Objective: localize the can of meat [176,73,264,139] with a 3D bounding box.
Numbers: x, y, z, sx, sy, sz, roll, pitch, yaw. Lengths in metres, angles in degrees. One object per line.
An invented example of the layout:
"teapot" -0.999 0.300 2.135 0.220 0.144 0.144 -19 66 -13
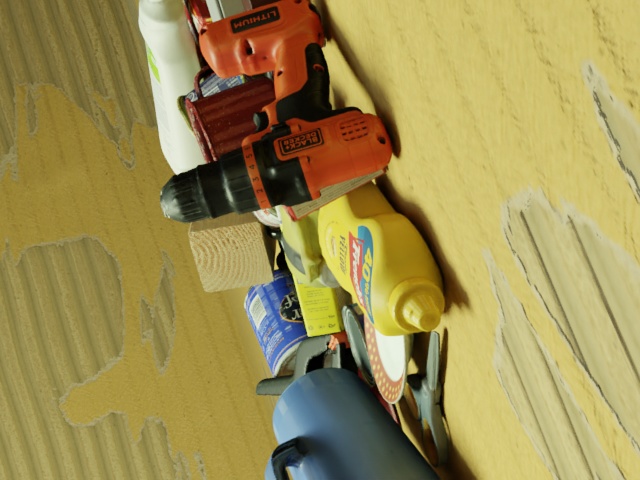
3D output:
"can of meat" -0.084 -0.147 1.108 0.057 0.084 0.101 62 -154 9

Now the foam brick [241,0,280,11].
"foam brick" -0.046 -0.230 0.958 0.053 0.051 0.078 -154 47 -78

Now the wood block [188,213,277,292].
"wood block" -0.107 -0.029 1.386 0.206 0.091 0.090 -90 -12 -60

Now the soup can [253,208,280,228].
"soup can" -0.043 -0.052 1.219 0.102 0.068 0.068 157 95 -80

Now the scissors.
"scissors" 0.090 0.121 0.940 0.096 0.016 0.202 -119 15 -48

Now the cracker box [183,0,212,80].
"cracker box" -0.130 -0.252 1.334 0.214 0.072 0.164 85 163 -52

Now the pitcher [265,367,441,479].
"pitcher" 0.031 0.224 0.999 0.149 0.145 0.243 63 174 -34

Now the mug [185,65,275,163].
"mug" -0.078 -0.116 1.015 0.093 0.081 0.117 118 130 -78

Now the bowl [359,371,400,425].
"bowl" 0.045 0.196 1.222 0.162 0.055 0.162 162 90 -80

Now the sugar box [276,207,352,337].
"sugar box" -0.008 0.001 1.106 0.093 0.048 0.176 -74 -29 -64

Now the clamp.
"clamp" -0.010 0.164 1.180 0.165 0.036 0.210 49 138 35

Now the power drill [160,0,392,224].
"power drill" -0.048 -0.104 0.864 0.057 0.184 0.188 73 -178 -54

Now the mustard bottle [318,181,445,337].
"mustard bottle" 0.052 0.022 0.845 0.192 0.058 0.096 -128 34 -62

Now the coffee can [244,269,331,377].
"coffee can" -0.027 0.116 1.334 0.140 0.102 0.103 -118 14 -47

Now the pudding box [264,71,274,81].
"pudding box" -0.030 -0.165 1.030 0.090 0.039 0.113 92 160 -67

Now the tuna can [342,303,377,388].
"tuna can" 0.053 0.101 1.061 0.086 0.033 0.086 162 90 -81

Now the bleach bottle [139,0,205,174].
"bleach bottle" -0.172 -0.198 1.284 0.103 0.068 0.251 54 158 42

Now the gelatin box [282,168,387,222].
"gelatin box" 0.001 -0.059 0.885 0.030 0.089 0.073 62 178 -32
